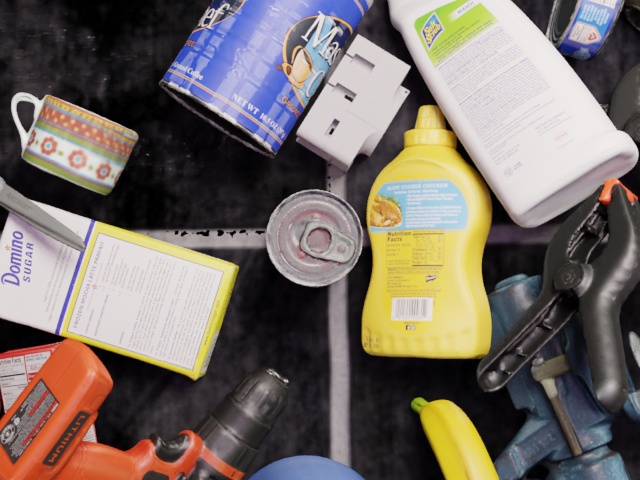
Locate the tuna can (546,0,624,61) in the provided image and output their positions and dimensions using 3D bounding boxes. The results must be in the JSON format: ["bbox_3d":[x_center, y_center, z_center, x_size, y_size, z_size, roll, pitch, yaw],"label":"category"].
[{"bbox_3d":[0.204,-0.181,0.813,0.033,0.086,0.086,17,87,-3],"label":"tuna can"}]

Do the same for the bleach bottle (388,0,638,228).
[{"bbox_3d":[0.126,-0.137,0.793,0.103,0.068,0.251,-33,68,15],"label":"bleach bottle"}]

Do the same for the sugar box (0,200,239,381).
[{"bbox_3d":[-0.160,0.036,0.816,0.176,0.048,0.093,18,87,3],"label":"sugar box"}]

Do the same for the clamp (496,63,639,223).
[{"bbox_3d":[0.247,-0.065,0.782,0.210,0.036,0.165,-52,48,0],"label":"clamp"}]

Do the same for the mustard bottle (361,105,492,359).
[{"bbox_3d":[0.082,-0.007,0.809,0.096,0.058,0.191,-1,84,31],"label":"mustard bottle"}]

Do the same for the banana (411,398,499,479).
[{"bbox_3d":[0.116,0.194,0.770,0.037,0.069,0.198,-19,68,-3],"label":"banana"}]

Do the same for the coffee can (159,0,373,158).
[{"bbox_3d":[-0.040,-0.147,0.797,0.103,0.103,0.140,32,87,0],"label":"coffee can"}]

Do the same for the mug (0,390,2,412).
[{"bbox_3d":[-0.280,0.133,0.790,0.093,0.081,0.117,-25,88,-2],"label":"mug"}]

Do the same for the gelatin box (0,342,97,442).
[{"bbox_3d":[-0.205,0.123,0.801,0.073,0.030,0.089,-12,86,39],"label":"gelatin box"}]

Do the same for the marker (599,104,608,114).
[{"bbox_3d":[0.254,-0.098,0.844,0.121,0.020,0.020,1,88,-2],"label":"marker"}]

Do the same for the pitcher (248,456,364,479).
[{"bbox_3d":[0.008,0.213,0.714,0.145,0.243,0.149,28,80,0],"label":"pitcher"}]

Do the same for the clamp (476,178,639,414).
[{"bbox_3d":[0.171,0.039,0.732,0.039,0.120,0.171,42,58,-36],"label":"clamp"}]

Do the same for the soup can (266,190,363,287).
[{"bbox_3d":[-0.005,0.001,0.792,0.068,0.102,0.068,0,87,-1],"label":"soup can"}]

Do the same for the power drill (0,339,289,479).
[{"bbox_3d":[-0.124,0.142,0.757,0.184,0.057,0.187,-54,132,-3],"label":"power drill"}]

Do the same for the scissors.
[{"bbox_3d":[-0.246,-0.060,0.804,0.202,0.016,0.096,15,77,17],"label":"scissors"}]
